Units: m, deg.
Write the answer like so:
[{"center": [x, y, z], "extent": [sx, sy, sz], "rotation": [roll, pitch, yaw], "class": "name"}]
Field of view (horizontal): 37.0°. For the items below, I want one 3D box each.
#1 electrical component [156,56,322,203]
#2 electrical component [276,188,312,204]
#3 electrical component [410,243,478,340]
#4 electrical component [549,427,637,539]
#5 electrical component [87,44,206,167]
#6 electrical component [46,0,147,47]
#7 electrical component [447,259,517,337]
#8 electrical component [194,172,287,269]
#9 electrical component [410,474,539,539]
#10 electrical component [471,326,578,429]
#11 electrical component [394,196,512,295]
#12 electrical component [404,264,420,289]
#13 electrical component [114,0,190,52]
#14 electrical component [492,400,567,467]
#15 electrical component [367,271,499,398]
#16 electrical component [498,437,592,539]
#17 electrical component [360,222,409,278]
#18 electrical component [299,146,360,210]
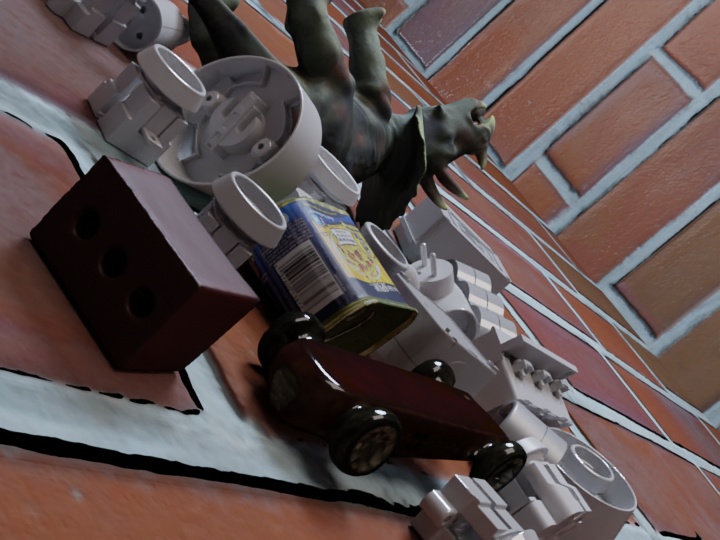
[{"center": [-0.077, -0.089, 0.689], "extent": [0.099, 0.099, 0.064], "rotation": [55, 9, 29], "class": "electrical component"}, {"center": [-0.040, -0.028, 0.737], "extent": [0.055, 0.045, 0.045], "rotation": [34, 19, -46], "class": "electrical component"}, {"center": [0.057, 0.017, 0.851], "extent": [0.077, 0.043, 0.079], "rotation": [-129, -153, -57], "class": "electrical component"}, {"center": [0.160, 0.170, 0.822], "extent": [0.099, 0.064, 0.099], "rotation": [31, 18, -11], "class": "electrical component"}, {"center": [-0.126, -0.101, 0.645], "extent": [0.048, 0.055, 0.066], "rotation": [33, 20, -49], "class": "electrical component"}, {"center": [-0.177, -0.192, 0.745], "extent": [0.048, 0.055, 0.066], "rotation": [52, 13, 16], "class": "electrical component"}, {"center": [0.082, 0.034, 0.943], "extent": [0.074, 0.052, 0.138], "rotation": [24, 21, -20], "class": "electrical component"}, {"center": [-0.073, -0.019, 0.578], "extent": [0.048, 0.055, 0.066], "rotation": [45, 13, -12], "class": "electrical component"}, {"center": [0.065, 0.144, 0.577], "extent": [0.055, 0.048, 0.066], "rotation": [47, 10, 30], "class": "electrical component"}, {"center": [0.120, 0.094, 0.843], "extent": [0.121, 0.079, 0.063], "rotation": [29, 38, -56], "class": "electrical component"}, {"center": [0.095, -0.016, 1.116], "extent": [0.113, 0.057, 0.078], "rotation": [42, 14, -25], "class": "electrical component"}, {"center": [0.015, 0.004, 0.830], "extent": [0.048, 0.048, 0.062], "rotation": [39, 8, -34], "class": "electrical component"}, {"center": [-0.158, -0.186, 0.821], "extent": [0.043, 0.043, 0.081], "rotation": [48, 13, 0], "class": "electrical component"}, {"center": [0.110, 0.126, 0.759], "extent": [0.047, 0.055, 0.055], "rotation": [44, 13, 0], "class": "electrical component"}, {"center": [0.037, 0.052, 0.733], "extent": [0.062, 0.061, 0.096], "rotation": [39, 8, -36], "class": "electrical component"}, {"center": [0.106, 0.144, 0.683], "extent": [0.057, 0.058, 0.078], "rotation": [57, 15, 24], "class": "electrical component"}, {"center": [0.000, 0.000, 0.762], "extent": [0.045, 0.055, 0.045], "rotation": [45, 13, -14], "class": "electrical component"}, {"center": [-0.038, -0.057, 0.803], "extent": [0.058, 0.057, 0.078], "rotation": [33, 20, -49], "class": "electrical component"}]
